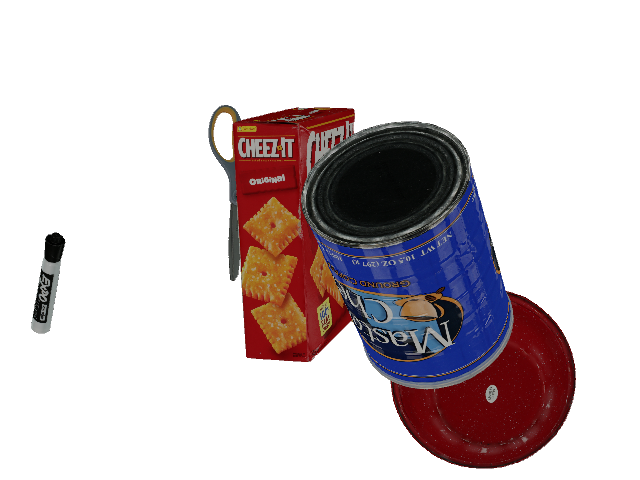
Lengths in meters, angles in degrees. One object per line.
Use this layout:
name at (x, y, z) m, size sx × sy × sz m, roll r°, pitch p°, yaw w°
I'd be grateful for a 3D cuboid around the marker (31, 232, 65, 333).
marker at (-0.266, 0.042, 1.043) m, size 0.020 × 0.121 × 0.020 m, roll 13°, pitch 35°, yaw -10°

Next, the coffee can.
coffee can at (0.058, 0.011, 0.667) m, size 0.103 × 0.102 × 0.140 m, roll 0°, pitch -42°, yaw 24°

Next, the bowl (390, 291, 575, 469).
bowl at (0.141, 0.124, 0.910) m, size 0.162 × 0.162 × 0.055 m, roll 0°, pitch 5°, yaw 3°

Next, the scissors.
scissors at (-0.077, -0.060, 1.225) m, size 0.096 × 0.202 × 0.016 m, roll -11°, pitch -7°, yaw -15°

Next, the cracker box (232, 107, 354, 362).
cracker box at (-0.016, -0.012, 0.999) m, size 0.072 × 0.214 × 0.164 m, roll 2°, pitch 12°, yaw 18°
